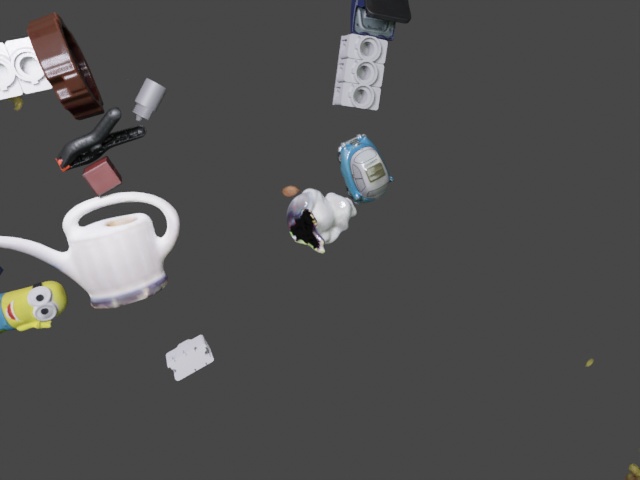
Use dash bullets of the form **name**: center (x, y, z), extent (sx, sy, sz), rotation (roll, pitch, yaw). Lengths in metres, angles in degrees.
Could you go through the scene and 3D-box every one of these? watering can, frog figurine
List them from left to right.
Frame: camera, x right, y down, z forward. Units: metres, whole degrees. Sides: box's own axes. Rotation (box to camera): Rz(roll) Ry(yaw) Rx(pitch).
- **watering can**: center (-0.439, 0.033, 1.002), extent (0.349, 0.105, 0.221), rotation (-17, 108, -16)
- **frog figurine**: center (0.004, -0.059, 1.165), extent (0.136, 0.121, 0.162), rotation (58, 44, -14)
